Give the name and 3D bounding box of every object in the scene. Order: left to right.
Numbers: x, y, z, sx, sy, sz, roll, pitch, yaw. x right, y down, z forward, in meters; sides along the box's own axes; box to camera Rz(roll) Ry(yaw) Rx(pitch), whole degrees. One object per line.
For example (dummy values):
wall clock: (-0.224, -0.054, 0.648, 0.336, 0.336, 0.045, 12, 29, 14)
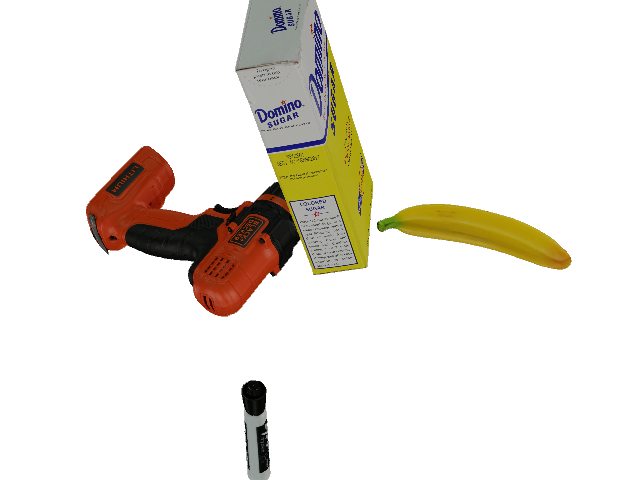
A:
power drill: (-0.101, -0.028, 0.958, 0.188, 0.057, 0.184, 17, 51, 30)
marker: (-0.050, 0.150, 0.833, 0.020, 0.020, 0.121, 0, -44, -1)
sugar box: (-0.005, -0.071, 0.702, 0.048, 0.093, 0.176, -7, -46, 12)
banana: (0.161, -0.006, 1.102, 0.198, 0.037, 0.069, 10, 36, 14)
